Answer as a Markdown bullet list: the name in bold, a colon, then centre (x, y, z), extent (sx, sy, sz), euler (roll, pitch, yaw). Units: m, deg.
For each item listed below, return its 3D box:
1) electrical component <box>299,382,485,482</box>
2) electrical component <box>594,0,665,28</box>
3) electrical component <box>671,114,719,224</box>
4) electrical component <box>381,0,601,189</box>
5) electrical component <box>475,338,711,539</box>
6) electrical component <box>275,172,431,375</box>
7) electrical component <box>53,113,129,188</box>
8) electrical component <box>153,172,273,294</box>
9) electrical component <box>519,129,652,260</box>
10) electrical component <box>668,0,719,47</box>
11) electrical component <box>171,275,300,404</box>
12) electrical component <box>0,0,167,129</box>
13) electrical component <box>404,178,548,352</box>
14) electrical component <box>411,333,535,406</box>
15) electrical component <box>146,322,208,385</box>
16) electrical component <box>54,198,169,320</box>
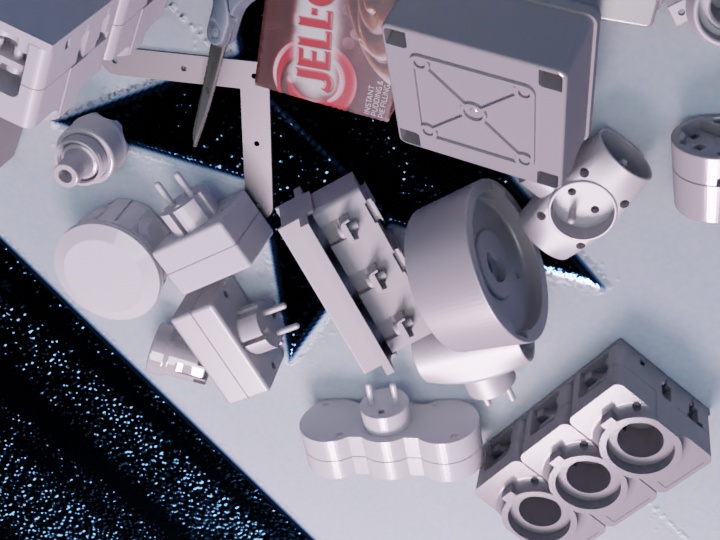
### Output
- **electrical component**: centre (0.021, 0.114, 0.806), extent (0.138, 0.052, 0.073), euler (-2, 121, 16)
- **electrical component**: centre (0.129, -0.186, 0.591), extent (0.100, 0.048, 0.099), euler (12, 124, 7)
- **electrical component**: centre (0.215, -0.060, 0.645), extent (0.055, 0.055, 0.047), euler (0, 125, 15)
- **electrical component**: centre (0.075, -0.109, 0.612), extent (0.109, 0.056, 0.108), euler (20, 155, 19)
- **electrical component**: centre (0.166, 0.134, 0.775), extent (0.089, 0.061, 0.150), euler (38, 123, -10)
- **electrical component**: centre (0.000, 0.000, 0.732), extent (0.063, 0.078, 0.121), euler (-28, 113, 5)
- **electrical component**: centre (-0.188, -0.078, 0.735), extent (0.043, 0.062, 0.043), euler (7, 123, 11)
- **electrical component**: centre (-0.113, -0.034, 0.749), extent (0.066, 0.047, 0.076), euler (-22, 114, 31)
- **electrical component**: centre (0.127, -0.057, 0.675), extent (0.079, 0.044, 0.077), euler (36, 123, -9)
- **electrical component**: centre (0.203, -0.151, 0.589), extent (0.066, 0.055, 0.048), euler (-23, 113, 26)
- **electrical component**: centre (-0.081, 0.045, 0.794), extent (0.076, 0.047, 0.083), euler (-21, 114, 23)
- **electrical component**: centre (-0.186, -0.156, 0.610), extent (0.105, 0.186, 0.060), euler (25, 124, -2)
- **electrical component**: centre (0.070, 0.001, 0.693), extent (0.060, 0.108, 0.108), euler (-18, 115, 31)
- **electrical component**: centre (0.087, 0.064, 0.763), extent (0.077, 0.044, 0.079), euler (-14, 119, 24)
- **electrical component**: centre (-0.137, 0.066, 0.827), extent (0.046, 0.040, 0.040), euler (17, 124, -3)
- **electrical component**: centre (-0.176, -0.008, 0.783), extent (0.080, 0.051, 0.080), euler (7, 123, 11)
